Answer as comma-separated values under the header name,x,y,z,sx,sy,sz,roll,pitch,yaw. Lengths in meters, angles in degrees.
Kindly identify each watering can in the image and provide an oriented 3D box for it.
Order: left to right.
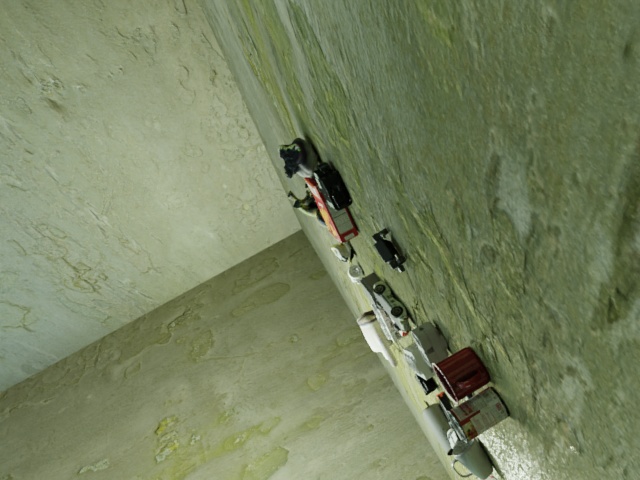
name,x,y,z,sx,sy,sz,roll,pitch,yaw
watering can,0.254,0.417,2.213,0.224,0.104,0.347,62,177,-1

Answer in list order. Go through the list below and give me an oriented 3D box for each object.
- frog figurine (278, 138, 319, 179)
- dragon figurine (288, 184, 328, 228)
name,x,y,z,sx,sy,sz,roll,pitch,yaw
frog figurine,-0.048,-0.263,1.666,0.139,0.121,0.160,51,-152,20
dragon figurine,0.006,-0.105,2.080,0.239,0.121,0.419,42,-169,-41
